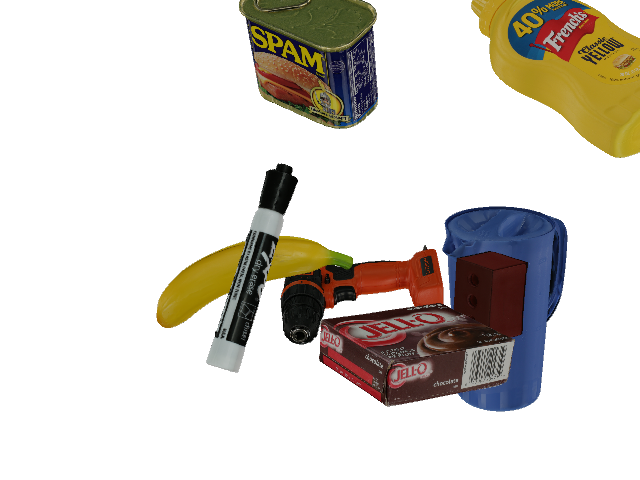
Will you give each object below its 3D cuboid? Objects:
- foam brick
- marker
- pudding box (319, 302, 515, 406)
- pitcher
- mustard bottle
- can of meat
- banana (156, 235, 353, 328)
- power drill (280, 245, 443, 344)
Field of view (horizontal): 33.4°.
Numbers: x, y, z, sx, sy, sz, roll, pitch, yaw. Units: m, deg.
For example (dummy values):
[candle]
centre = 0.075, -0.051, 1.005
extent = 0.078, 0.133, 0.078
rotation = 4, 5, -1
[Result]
[foam brick]
centre = 0.169, 0.056, 1.065
extent = 0.051, 0.078, 0.053
rotation = -11, 20, -37
[marker]
centre = -0.037, 0.014, 0.603
extent = 0.020, 0.121, 0.020
rotation = 16, -9, 2
[pudding box]
centre = 0.068, 0.080, 0.773
extent = 0.113, 0.039, 0.090
rotation = -3, 17, -31
[pitcher]
centre = 0.233, 0.083, 1.343
extent = 0.149, 0.243, 0.145
rotation = 1, 21, 12
[mustard bottle]
centre = 0.189, -0.143, 0.822
extent = 0.096, 0.058, 0.192
rotation = -34, 54, -20
[can of meat]
centre = -0.006, -0.139, 0.794
extent = 0.102, 0.084, 0.057
rotation = 28, 58, 27
[banana]
centre = -0.074, 0.034, 0.911
extent = 0.198, 0.037, 0.069
rotation = -17, -47, 25
[power drill]
centre = 0.047, 0.061, 1.242
extent = 0.187, 0.057, 0.184
rotation = -1, 28, 2
